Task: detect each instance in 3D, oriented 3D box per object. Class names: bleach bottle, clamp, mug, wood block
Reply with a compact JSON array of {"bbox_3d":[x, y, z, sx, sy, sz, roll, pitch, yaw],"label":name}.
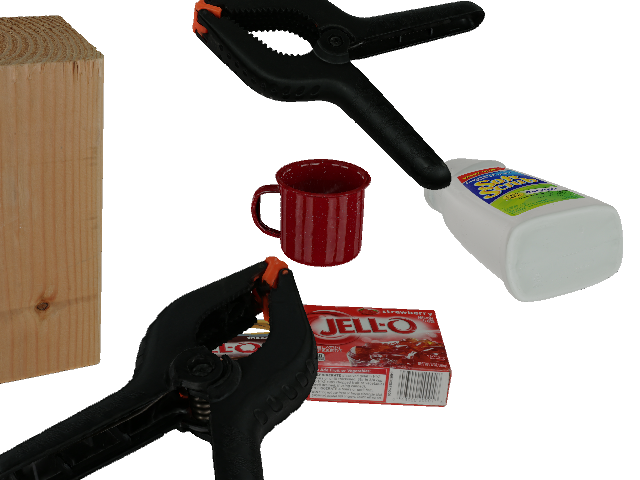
[{"bbox_3d":[0.146,-0.024,0.901,0.102,0.068,0.251,-13,19,-15],"label":"bleach bottle"},{"bbox_3d":[0.011,-0.121,0.749,0.210,0.164,0.036,10,-31,-5],"label":"clamp"},{"bbox_3d":[-0.042,0.072,0.444,0.120,0.039,0.171,25,48,19],"label":"clamp"},{"bbox_3d":[-0.011,-0.027,1.056,0.117,0.081,0.093,2,26,0],"label":"mug"},{"bbox_3d":[-0.190,-0.024,0.655,0.090,0.206,0.090,-9,31,-29],"label":"wood block"}]

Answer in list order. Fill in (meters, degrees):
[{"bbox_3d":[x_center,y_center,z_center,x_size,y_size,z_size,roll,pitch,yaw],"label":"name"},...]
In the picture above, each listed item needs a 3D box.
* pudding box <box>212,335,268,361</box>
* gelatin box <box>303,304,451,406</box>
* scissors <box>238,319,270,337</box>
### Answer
[{"bbox_3d":[-0.085,0.115,0.938,0.113,0.039,0.090,3,18,-3],"label":"pudding box"},{"bbox_3d":[0.032,0.069,0.662,0.089,0.030,0.073,3,25,-4],"label":"gelatin box"},{"bbox_3d":[-0.012,0.113,1.211,0.201,0.016,0.096,1,25,-9],"label":"scissors"}]
